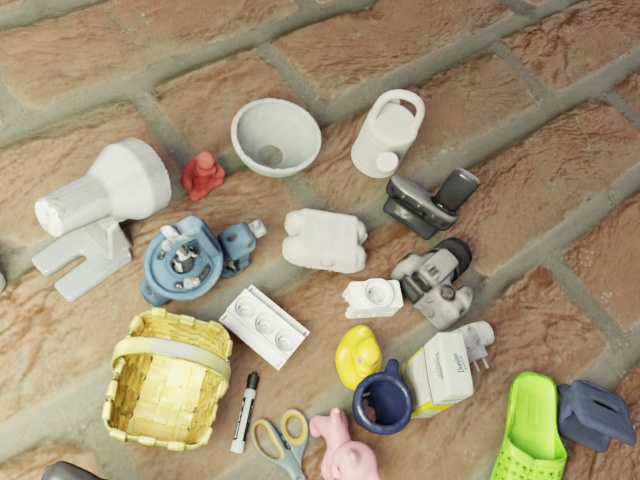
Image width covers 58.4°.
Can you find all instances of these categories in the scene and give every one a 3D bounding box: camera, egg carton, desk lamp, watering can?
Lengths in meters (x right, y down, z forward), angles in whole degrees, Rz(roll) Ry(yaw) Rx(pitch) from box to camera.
[{"bbox_3d":[0.222,0.062,1.011,0.137,0.100,0.143,-37,77,-27],"label":"camera"},{"bbox_3d":[0.009,0.004,1.004,0.150,0.069,0.107,8,62,-11],"label":"egg carton"},{"bbox_3d":[-0.328,-0.032,0.852,0.118,0.213,0.204,43,62,9],"label":"desk lamp"},{"bbox_3d":[0.132,-0.201,1.067,0.101,0.194,0.173,-5,65,-16],"label":"watering can"}]

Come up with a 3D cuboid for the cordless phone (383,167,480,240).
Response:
[{"bbox_3d":[0.203,-0.096,1.037,0.147,0.185,0.094,30,60,2],"label":"cordless phone"}]

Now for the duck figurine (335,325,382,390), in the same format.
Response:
[{"bbox_3d":[0.070,0.182,0.919,0.077,0.086,0.104,12,61,-8],"label":"duck figurine"}]

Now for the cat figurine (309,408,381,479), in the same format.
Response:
[{"bbox_3d":[0.039,0.305,0.831,0.067,0.117,0.127,-13,68,-20],"label":"cat figurine"}]

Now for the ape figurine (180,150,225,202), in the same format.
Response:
[{"bbox_3d":[-0.203,-0.121,0.999,0.078,0.092,0.076,1,64,-14],"label":"ape figurine"}]

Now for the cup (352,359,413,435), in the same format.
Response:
[{"bbox_3d":[0.089,0.247,0.887,0.091,0.095,0.118,21,61,-3],"label":"cup"}]

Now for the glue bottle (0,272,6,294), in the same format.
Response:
[{"bbox_3d":[-0.500,0.028,0.800,0.078,0.173,0.037,16,61,-6],"label":"glue bottle"}]

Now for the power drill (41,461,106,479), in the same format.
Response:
[{"bbox_3d":[-0.224,0.353,0.687,0.229,0.208,0.076,34,61,4],"label":"power drill"}]

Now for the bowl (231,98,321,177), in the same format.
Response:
[{"bbox_3d":[-0.085,-0.178,1.068,0.167,0.074,0.167,6,63,-11],"label":"bowl"}]

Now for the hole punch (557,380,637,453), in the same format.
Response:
[{"bbox_3d":[0.465,0.290,0.964,0.108,0.091,0.101,24,60,-2],"label":"hole punch"}]

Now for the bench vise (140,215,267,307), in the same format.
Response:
[{"bbox_3d":[-0.181,0.002,0.869,0.121,0.219,0.208,40,61,8],"label":"bench vise"}]
